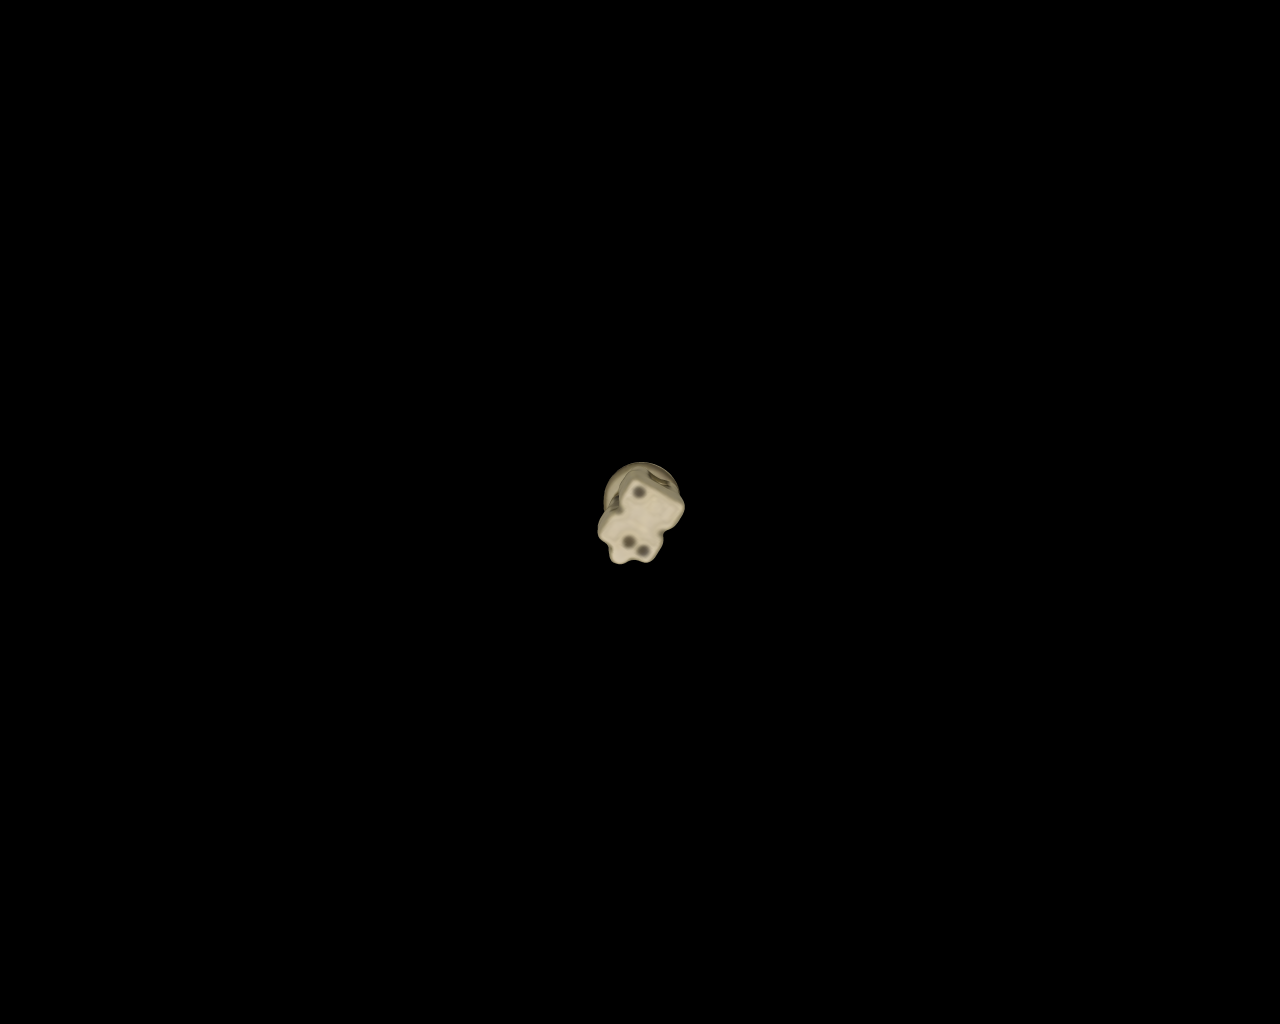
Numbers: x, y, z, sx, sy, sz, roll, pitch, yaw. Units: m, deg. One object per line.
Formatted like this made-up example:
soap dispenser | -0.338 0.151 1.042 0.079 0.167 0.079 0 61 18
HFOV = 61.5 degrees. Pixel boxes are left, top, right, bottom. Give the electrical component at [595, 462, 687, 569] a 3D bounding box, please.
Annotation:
electrical component | 0.001 -0.003 0.650 0.048 0.066 0.055 30 16 -9
